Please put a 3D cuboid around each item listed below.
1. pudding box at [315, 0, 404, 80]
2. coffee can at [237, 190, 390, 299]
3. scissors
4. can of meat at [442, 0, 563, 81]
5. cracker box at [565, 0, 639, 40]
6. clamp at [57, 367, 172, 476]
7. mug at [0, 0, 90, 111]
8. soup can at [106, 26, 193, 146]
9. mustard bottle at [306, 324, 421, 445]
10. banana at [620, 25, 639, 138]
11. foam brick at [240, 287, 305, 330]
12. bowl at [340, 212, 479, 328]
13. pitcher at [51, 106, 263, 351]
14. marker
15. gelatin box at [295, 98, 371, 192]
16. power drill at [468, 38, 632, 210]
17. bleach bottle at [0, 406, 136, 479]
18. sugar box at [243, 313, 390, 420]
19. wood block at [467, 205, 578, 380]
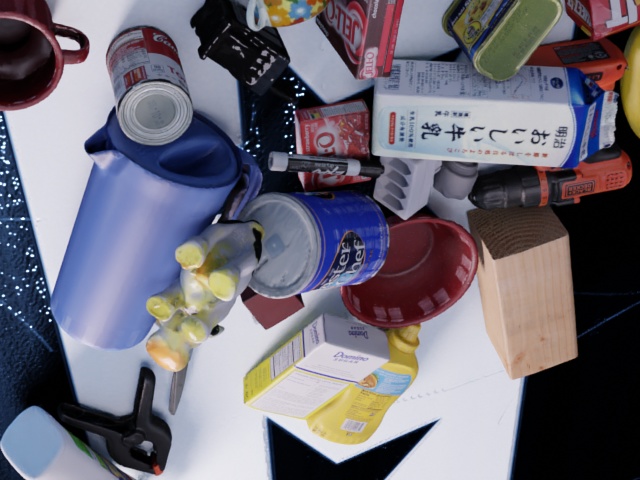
[{"bbox_3d":[0.034,-0.209,0.952,0.039,0.113,0.090,-5,129,-19],"label":"pudding box"},{"bbox_3d":[-0.007,0.001,1.081,0.103,0.103,0.140,-52,157,24],"label":"coffee can"},{"bbox_3d":[-0.172,0.121,1.220,0.096,0.016,0.202,17,119,-25],"label":"scissors"},{"bbox_3d":[0.173,-0.213,1.014,0.057,0.084,0.102,21,119,-31],"label":"can of meat"},{"bbox_3d":[0.306,-0.310,0.984,0.164,0.072,0.213,-20,132,-1],"label":"cracker box"},{"bbox_3d":[-0.219,0.220,1.275,0.120,0.039,0.171,-26,134,10],"label":"clamp"},{"bbox_3d":[-0.256,-0.171,0.911,0.117,0.081,0.093,-2,129,-16],"label":"mug"},{"bbox_3d":[-0.154,-0.139,0.957,0.068,0.102,0.068,-9,129,-11],"label":"soup can"},{"bbox_3d":[0.065,0.169,1.310,0.096,0.058,0.192,17,121,-30],"label":"mustard bottle"},{"bbox_3d":[0.349,-0.177,1.118,0.070,0.037,0.198,20,139,15],"label":"banana"},{"bbox_3d":[-0.057,0.046,1.157,0.051,0.078,0.053,-29,131,9],"label":"foam brick"},{"bbox_3d":[0.094,0.023,1.201,0.162,0.055,0.162,-9,130,-11],"label":"bowl"},{"bbox_3d":[-0.170,-0.007,1.050,0.149,0.144,0.243,30,123,1],"label":"pitcher"},{"bbox_3d":[0.008,-0.075,1.075,0.121,0.020,0.020,3,127,-19],"label":"marker"},{"bbox_3d":[0.014,-0.096,1.094,0.073,0.030,0.089,-10,130,-9],"label":"gelatin box"},{"bbox_3d":[0.248,-0.117,1.137,0.184,0.057,0.188,-11,132,-6],"label":"power drill"},{"bbox_3d":[-0.269,0.293,1.291,0.068,0.103,0.250,-49,138,-8],"label":"bleach bottle"},{"bbox_3d":[-0.007,0.151,1.249,0.093,0.048,0.176,19,137,-30],"label":"sugar box"},{"bbox_3d":[0.240,0.055,1.251,0.090,0.091,0.206,-19,131,-3],"label":"wood block"}]
